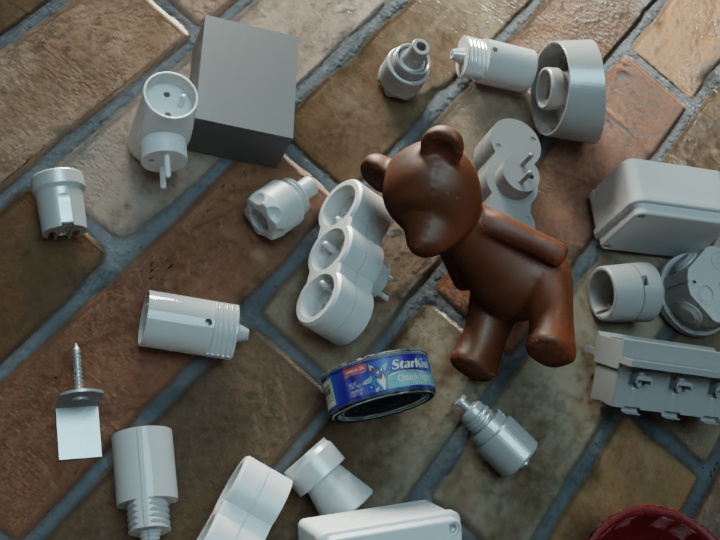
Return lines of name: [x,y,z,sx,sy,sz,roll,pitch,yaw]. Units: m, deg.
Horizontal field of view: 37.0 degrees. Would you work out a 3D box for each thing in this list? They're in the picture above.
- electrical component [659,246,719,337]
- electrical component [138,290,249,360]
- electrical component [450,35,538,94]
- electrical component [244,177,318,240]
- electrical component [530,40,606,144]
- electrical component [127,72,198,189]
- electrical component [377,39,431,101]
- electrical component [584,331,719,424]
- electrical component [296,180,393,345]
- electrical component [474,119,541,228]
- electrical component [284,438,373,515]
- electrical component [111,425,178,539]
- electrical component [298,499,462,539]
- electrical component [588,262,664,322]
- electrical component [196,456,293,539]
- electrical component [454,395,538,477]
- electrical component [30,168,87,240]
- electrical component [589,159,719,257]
electrical component: [0.323,0.019,1.006,0.080,0.051,0.080,5,74,-18]
electrical component: [-0.125,0.043,0.824,0.081,0.043,0.043,11,63,-17]
electrical component: [0.126,-0.200,1.041,0.081,0.043,0.043,9,63,-18]
electrical component: [-0.062,-0.056,0.897,0.062,0.043,0.043,-38,84,-33]
electrical component: [0.205,-0.171,1.030,0.064,0.099,0.099,1,66,-15]
electrical component: [-0.158,-0.104,0.861,0.043,0.077,0.079,1,66,-22]
electrical component: [0.045,-0.188,0.991,0.043,0.062,0.043,9,63,-18]
electrical component: [0.267,0.095,0.941,0.121,0.079,0.063,9,93,-18]
electrical component: [0.000,0.000,0.891,0.074,0.052,0.138,33,55,-33]
electrical component: [0.137,-0.079,0.969,0.052,0.073,0.138,16,61,-14]
electrical component: [-0.024,0.160,0.808,0.045,0.045,0.055,-38,84,-31]
electrical component: [-0.151,0.155,0.760,0.043,0.043,0.081,0,66,-22]
electrical component: [0.016,0.227,0.765,0.109,0.056,0.108,-3,93,-23]
electrical component: [0.240,0.021,0.976,0.047,0.055,0.055,-2,67,-19]
electrical component: [-0.080,0.207,0.758,0.074,0.052,0.138,31,58,-6]
electrical component: [0.109,0.133,0.877,0.078,0.040,0.040,44,58,3]
electrical component: [-0.231,-0.050,0.829,0.040,0.040,0.046,-5,74,-24]
electrical component: [0.284,-0.056,1.015,0.113,0.078,0.057,6,62,-20]
